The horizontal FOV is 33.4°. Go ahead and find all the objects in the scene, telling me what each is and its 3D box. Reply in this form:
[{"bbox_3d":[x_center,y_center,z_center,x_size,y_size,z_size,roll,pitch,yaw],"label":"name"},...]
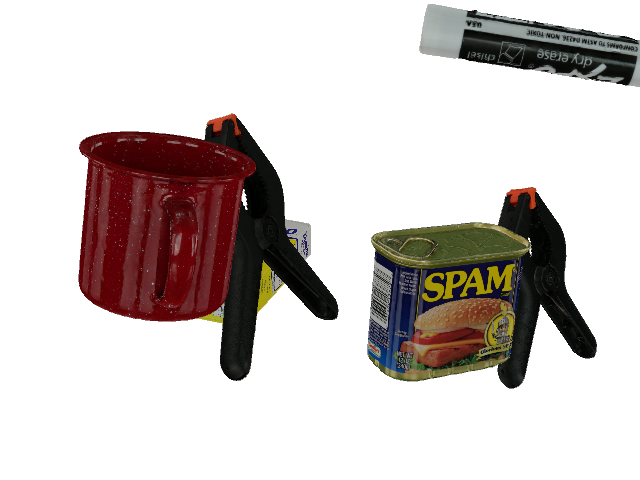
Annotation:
[{"bbox_3d":[-0.083,0.026,1.132,0.093,0.048,0.176,9,30,18],"label":"sugar box"},{"bbox_3d":[-0.049,-0.002,0.899,0.036,0.210,0.164,-11,2,32],"label":"clamp"},{"bbox_3d":[0.081,0.039,0.694,0.101,0.084,0.058,-6,21,-26],"label":"can of meat"},{"bbox_3d":[0.098,-0.070,0.399,0.121,0.020,0.020,10,1,5],"label":"marker"},{"bbox_3d":[0.182,0.043,0.931,0.039,0.171,0.120,-12,9,47],"label":"clamp"},{"bbox_3d":[-0.082,-0.004,0.563,0.093,0.081,0.117,2,19,-21],"label":"mug"}]
